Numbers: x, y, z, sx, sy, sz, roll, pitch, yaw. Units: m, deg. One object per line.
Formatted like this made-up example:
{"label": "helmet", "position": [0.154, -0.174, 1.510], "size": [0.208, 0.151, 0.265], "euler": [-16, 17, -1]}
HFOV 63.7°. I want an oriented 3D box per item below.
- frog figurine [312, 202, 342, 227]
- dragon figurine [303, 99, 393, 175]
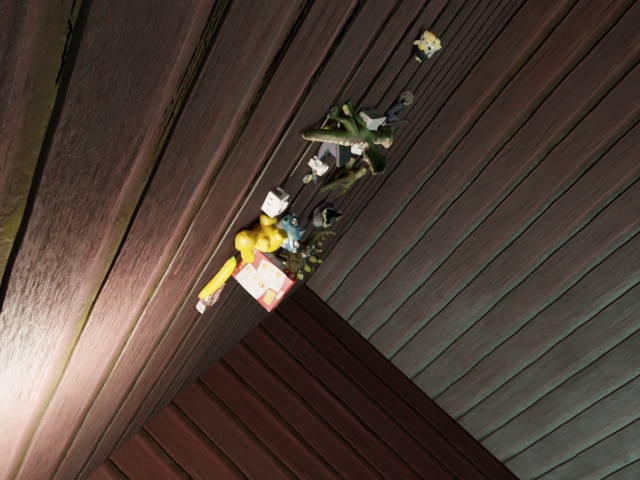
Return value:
{"label": "frog figurine", "position": [0.008, -0.127, 2.514], "size": [0.139, 0.121, 0.160], "euler": [-54, -150, -15]}
{"label": "dragon figurine", "position": [0.119, -0.301, 1.597], "size": [0.120, 0.243, 0.418], "euler": [-49, 176, 40]}
